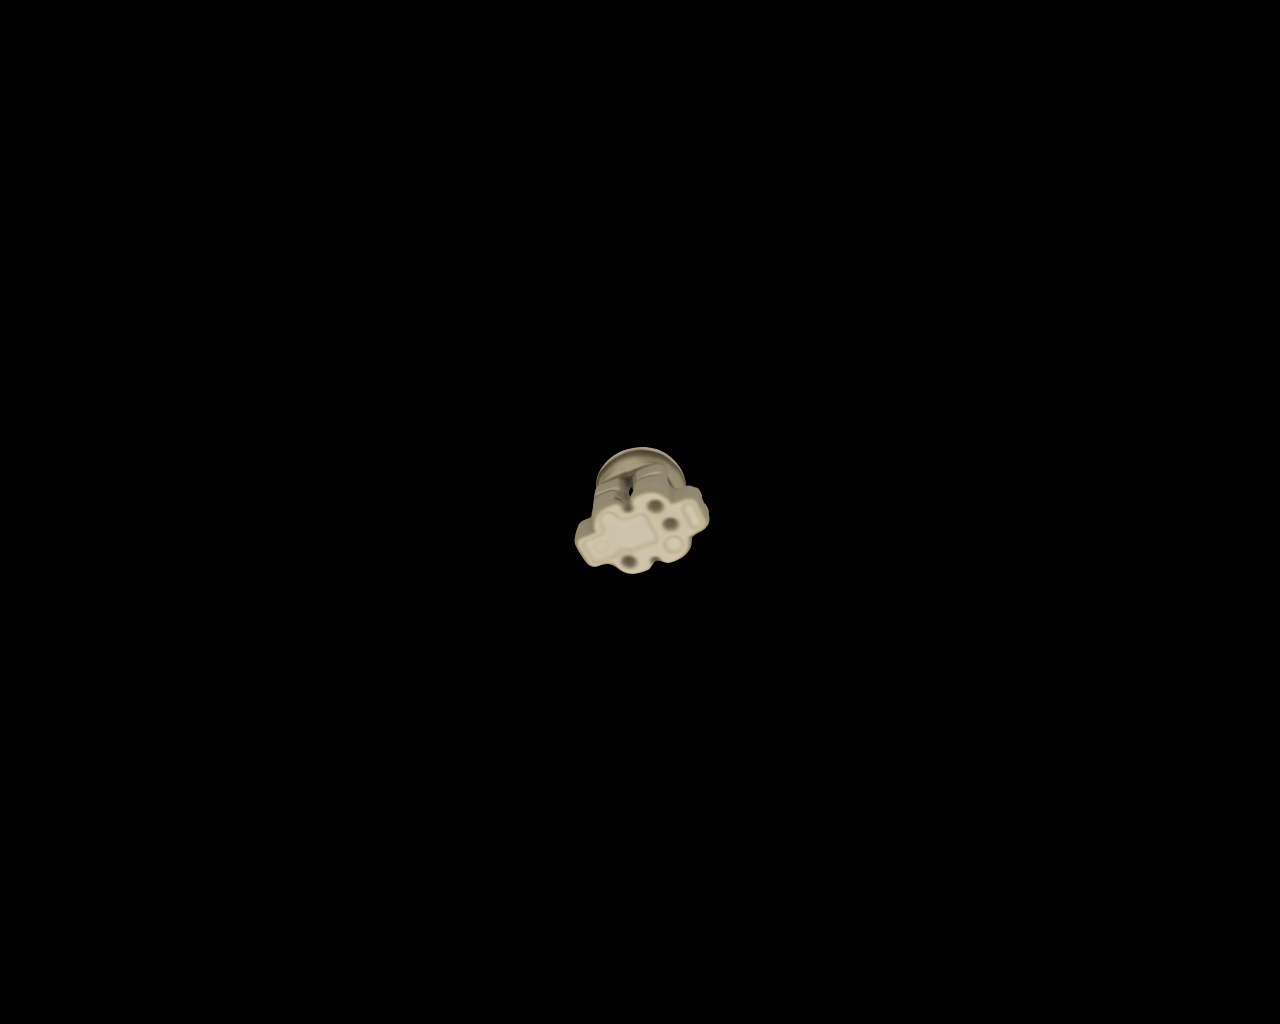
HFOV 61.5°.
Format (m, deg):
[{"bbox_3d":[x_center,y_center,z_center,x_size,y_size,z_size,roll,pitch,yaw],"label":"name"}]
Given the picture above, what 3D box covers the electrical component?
[{"bbox_3d":[0.001,-0.003,0.650,0.078,0.058,0.057,-20,31,13],"label":"electrical component"}]
